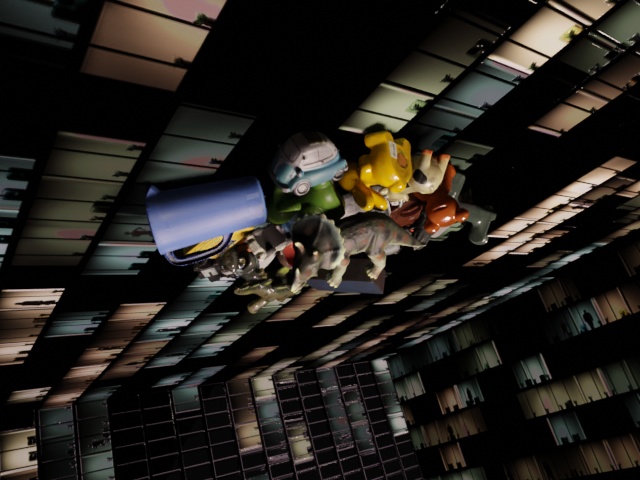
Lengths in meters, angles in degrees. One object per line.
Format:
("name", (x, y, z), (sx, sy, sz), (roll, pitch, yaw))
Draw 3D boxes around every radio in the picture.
("radio", (0.071, 0.103, 1.559), (0.230, 0.073, 0.131), (2, 161, 26))

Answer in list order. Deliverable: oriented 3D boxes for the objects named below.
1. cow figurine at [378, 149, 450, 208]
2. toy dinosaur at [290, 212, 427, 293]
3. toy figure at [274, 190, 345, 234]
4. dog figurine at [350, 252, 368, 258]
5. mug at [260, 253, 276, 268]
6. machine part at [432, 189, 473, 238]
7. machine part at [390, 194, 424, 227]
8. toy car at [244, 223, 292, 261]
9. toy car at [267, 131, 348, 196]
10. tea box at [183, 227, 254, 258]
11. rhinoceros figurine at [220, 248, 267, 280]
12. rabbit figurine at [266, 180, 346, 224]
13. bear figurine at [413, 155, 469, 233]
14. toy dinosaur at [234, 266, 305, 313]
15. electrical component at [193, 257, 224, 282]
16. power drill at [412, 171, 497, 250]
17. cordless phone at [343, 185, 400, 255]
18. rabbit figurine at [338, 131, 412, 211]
("cow figurine", (0.206, -0.140, 1.240), (0.085, 0.127, 0.195), (14, 179, -27))
("toy dinosaur", (0.087, -0.002, 1.196), (0.405, 0.131, 0.192), (-19, 149, -23))
("toy figure", (-0.025, -0.071, 1.321), (0.180, 0.082, 0.089), (-26, 160, 15))
("dog figurine", (0.091, -0.007, 1.521), (0.192, 0.108, 0.219), (-23, 154, 17))
("mug", (-0.171, 0.050, 1.507), (0.107, 0.081, 0.109), (-35, 150, 17))
("machine part", (0.368, -0.078, 1.576), (0.079, 0.079, 0.243), (-4, 154, -26))
("machine part", (0.246, -0.093, 1.486), (0.179, 0.056, 0.179), (-15, 158, -6))
("toy car", (-0.124, -0.001, 1.340), (0.056, 0.073, 0.202), (-36, 179, 26))
("toy car", (-0.022, -0.165, 1.080), (0.162, 0.109, 0.102), (-18, 143, -18))
("tea box", (-0.250, -0.021, 1.299), (0.098, 0.068, 0.169), (7, 147, -45))
("rhinoceros figurine", (-0.196, 0.060, 1.370), (0.112, 0.073, 0.190), (-4, 169, 7))
("rabbit figurine", (-0.046, -0.081, 1.184), (0.170, 0.121, 0.159), (-23, 169, 8))
("bear figurine", (0.289, -0.106, 1.301), (0.120, 0.196, 0.131), (-28, 156, 19))
("toy dinosaur", (-0.140, 0.136, 1.629), (0.198, 0.105, 0.471), (-30, 171, 30))
("electrical component", (-0.310, 0.077, 1.513), (0.075, 0.048, 0.119), (-16, 158, 1))
("power drill", (0.355, -0.054, 1.424), (0.207, 0.232, 0.086), (21, 179, -20))
("cordless phone", (0.117, -0.036, 1.363), (0.147, 0.184, 0.088), (-17, 162, 1))
("rabbit figurine", (0.114, -0.144, 1.191), (0.173, 0.162, 0.122), (-10, 177, 36))
